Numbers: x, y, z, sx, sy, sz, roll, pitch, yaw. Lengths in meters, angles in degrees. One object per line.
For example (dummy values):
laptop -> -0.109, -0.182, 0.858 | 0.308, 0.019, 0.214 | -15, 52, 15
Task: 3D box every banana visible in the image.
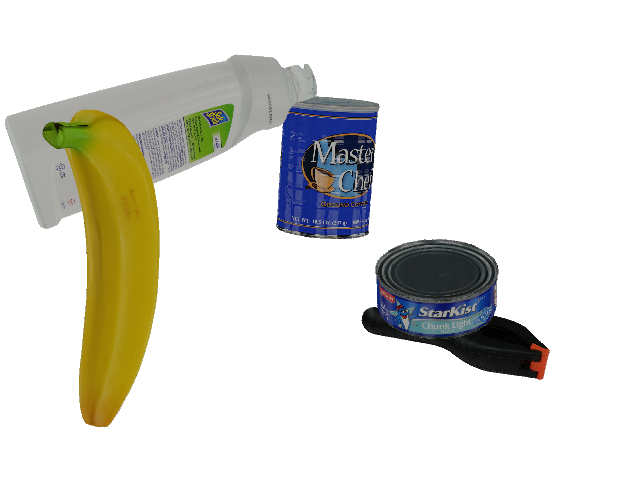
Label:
banana -> -0.109, 0.008, 0.540 | 0.037, 0.198, 0.069 | 22, 43, 24

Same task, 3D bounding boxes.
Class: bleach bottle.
bleach bottle -> -0.124, -0.092, 0.881 | 0.250, 0.068, 0.102 | -19, -30, -14

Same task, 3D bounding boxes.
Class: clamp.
clamp -> 0.137, 0.081, 1.001 | 0.172, 0.039, 0.120 | 20, 32, 24

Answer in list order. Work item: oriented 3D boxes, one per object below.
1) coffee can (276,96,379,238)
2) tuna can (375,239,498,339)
coffee can -> 0.007, -0.080, 1.148 | 0.103, 0.140, 0.103 | 4, 12, -1
tuna can -> 0.082, 0.034, 0.753 | 0.086, 0.034, 0.086 | -3, 28, 1
